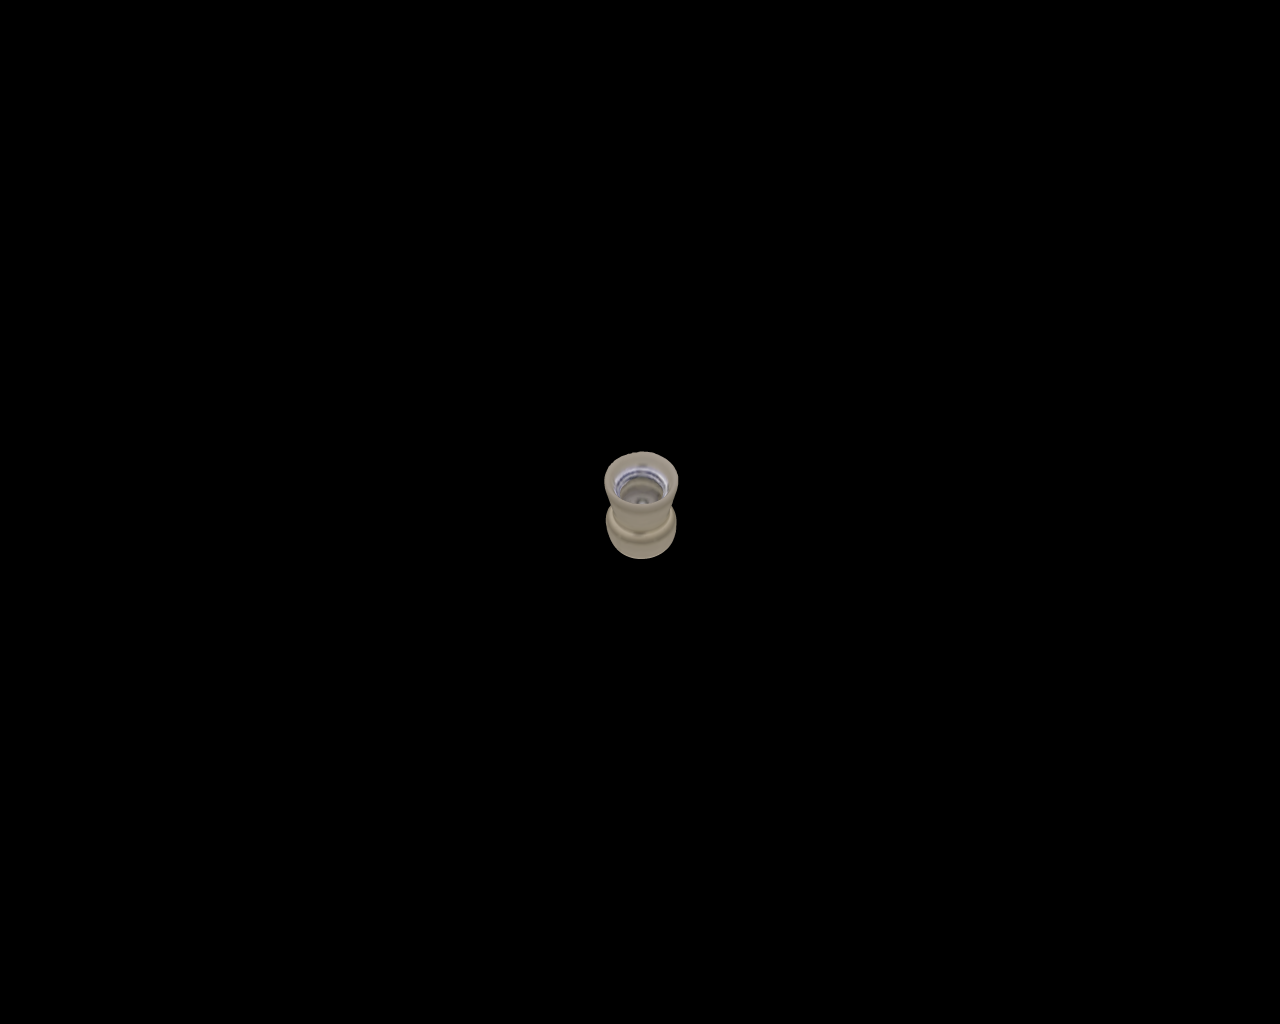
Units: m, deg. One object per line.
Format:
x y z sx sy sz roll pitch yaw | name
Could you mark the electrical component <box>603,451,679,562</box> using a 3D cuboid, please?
0.001 -0.003 0.650 0.045 0.045 0.055 0 -40 0 | electrical component
